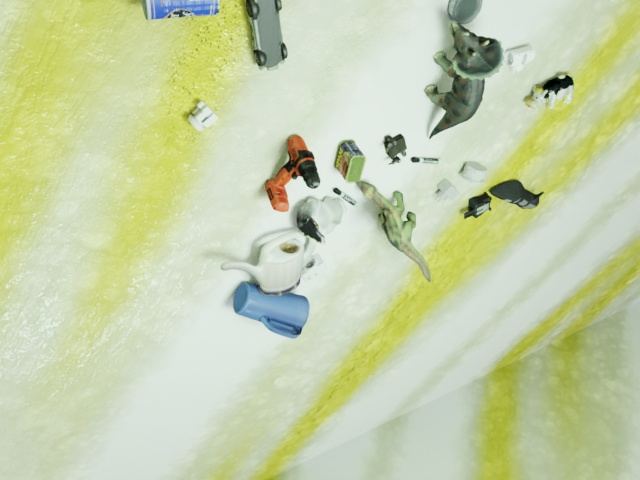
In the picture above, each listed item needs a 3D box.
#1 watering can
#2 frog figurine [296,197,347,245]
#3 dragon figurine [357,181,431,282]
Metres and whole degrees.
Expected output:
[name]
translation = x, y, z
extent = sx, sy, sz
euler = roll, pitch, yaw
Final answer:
[watering can]
translation = -0.157, 0.084, 1.614
extent = 0.351, 0.105, 0.219
euler = -22, 137, -31
[frog figurine]
translation = 0.005, -0.080, 1.592
extent = 0.135, 0.122, 0.163
euler = 52, 52, -25
[dragon figurine]
translation = 0.242, -0.019, 1.629
extent = 0.121, 0.411, 0.245
euler = -32, 179, 23
